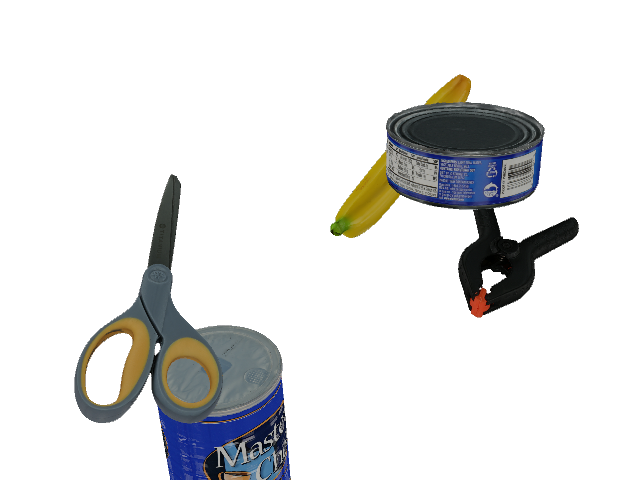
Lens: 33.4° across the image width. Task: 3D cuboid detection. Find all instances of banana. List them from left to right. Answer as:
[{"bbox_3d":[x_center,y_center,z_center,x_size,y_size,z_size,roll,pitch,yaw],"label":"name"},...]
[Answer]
[{"bbox_3d":[0.073,-0.069,0.984,0.037,0.197,0.070,40,-14,-5],"label":"banana"}]

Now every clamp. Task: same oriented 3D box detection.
[{"bbox_3d":[0.187,0.008,1.134,0.120,0.039,0.171,24,48,26],"label":"clamp"}]

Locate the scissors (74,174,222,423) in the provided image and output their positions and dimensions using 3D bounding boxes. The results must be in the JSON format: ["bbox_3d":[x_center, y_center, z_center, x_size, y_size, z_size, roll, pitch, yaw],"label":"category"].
[{"bbox_3d":[-0.089,0.038,0.682,0.096,0.201,0.016,21,-43,2],"label":"scissors"}]

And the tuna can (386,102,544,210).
[{"bbox_3d":[0.079,-0.048,0.588,0.086,0.034,0.086,0,25,0],"label":"tuna can"}]

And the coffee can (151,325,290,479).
[{"bbox_3d":[-0.078,0.155,0.871,0.103,0.140,0.103,-2,34,1],"label":"coffee can"}]
